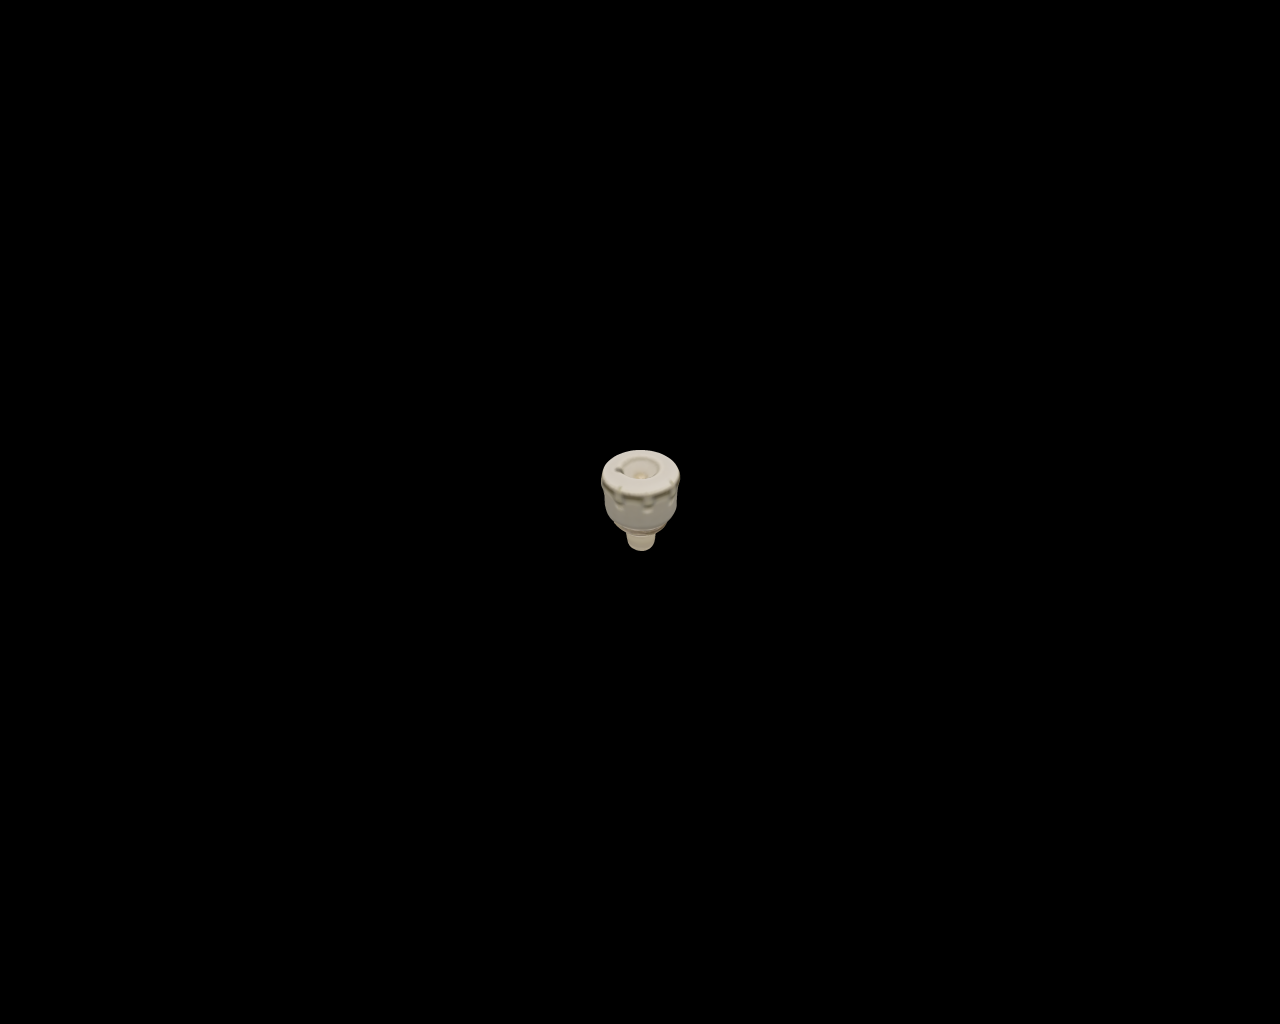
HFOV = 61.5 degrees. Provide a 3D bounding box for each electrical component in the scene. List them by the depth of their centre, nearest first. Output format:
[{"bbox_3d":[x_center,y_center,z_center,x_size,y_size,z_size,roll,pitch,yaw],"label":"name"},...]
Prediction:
[{"bbox_3d":[0.001,-0.003,0.650,0.048,0.062,0.048,0,38,0],"label":"electrical component"}]
